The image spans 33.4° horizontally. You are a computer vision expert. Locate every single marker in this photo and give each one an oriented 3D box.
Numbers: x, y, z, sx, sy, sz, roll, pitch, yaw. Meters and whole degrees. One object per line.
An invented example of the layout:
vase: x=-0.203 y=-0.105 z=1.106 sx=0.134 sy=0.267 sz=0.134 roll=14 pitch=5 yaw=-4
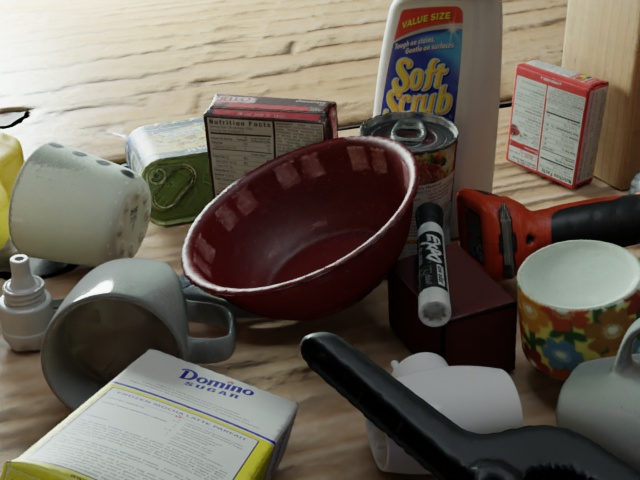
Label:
marker: x=0.069 y=0.011 z=0.656 sx=0.020 sy=0.020 sz=0.121 roll=1 pitch=31 yaw=3

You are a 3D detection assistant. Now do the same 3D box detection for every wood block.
wood block: x=0.259 y=-0.157 z=0.860 sx=0.090 sy=0.206 sz=0.090 roll=-16 pitch=33 yaw=-23

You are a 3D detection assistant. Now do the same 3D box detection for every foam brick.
foam brick: x=0.081 y=0.047 z=0.667 sx=0.053 sy=0.051 sz=0.078 roll=-15 pitch=32 yaw=-16

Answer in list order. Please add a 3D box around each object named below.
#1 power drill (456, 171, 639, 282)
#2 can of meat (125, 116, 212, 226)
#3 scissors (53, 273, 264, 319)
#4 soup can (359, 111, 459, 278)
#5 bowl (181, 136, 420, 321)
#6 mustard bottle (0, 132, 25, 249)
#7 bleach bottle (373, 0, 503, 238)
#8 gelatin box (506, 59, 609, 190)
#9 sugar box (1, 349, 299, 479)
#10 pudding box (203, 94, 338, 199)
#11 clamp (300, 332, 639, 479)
power drill: x=0.194 y=-0.019 z=0.746 sx=0.187 sy=0.057 sz=0.184 roll=-8 pitch=8 yaw=-1
can of meat: x=-0.101 y=-0.059 z=0.855 sx=0.102 sy=0.057 sz=0.084 roll=-11 pitch=30 yaw=-16
scissors: x=-0.108 y=0.028 z=0.744 sx=0.202 sy=0.016 sz=0.096 roll=1 pitch=29 yaw=5
soup can: x=0.061 y=-0.031 z=0.752 sx=0.068 sy=0.102 sz=0.068 roll=-1 pitch=30 yaw=0
bowl: x=-0.004 y=0.001 z=0.677 sx=0.162 sy=0.055 sz=0.162 roll=-19 pitch=31 yaw=12
mustard bottle: x=-0.276 y=-0.020 z=0.791 sx=0.096 sy=0.058 sz=0.191 roll=-5 pitch=30 yaw=-7
bleach bottle: x=0.083 y=-0.131 z=0.775 sx=0.103 sy=0.251 sz=0.067 roll=22 pitch=37 yaw=34
gelatin box: x=0.193 y=-0.095 z=0.872 sx=0.030 sy=0.089 sz=0.073 roll=-22 pitch=36 yaw=-35
sugar box: x=-0.074 y=0.107 z=0.508 sx=0.093 sy=0.048 sz=0.176 roll=19 pitch=10 yaw=7
pudding box: x=-0.033 y=-0.048 z=0.774 sx=0.090 sy=0.113 sz=0.039 roll=6 pitch=33 yaw=12
clamp: x=0.076 y=0.120 z=0.519 sx=0.210 sy=0.036 sz=0.164 roll=4 pitch=51 yaw=-4
